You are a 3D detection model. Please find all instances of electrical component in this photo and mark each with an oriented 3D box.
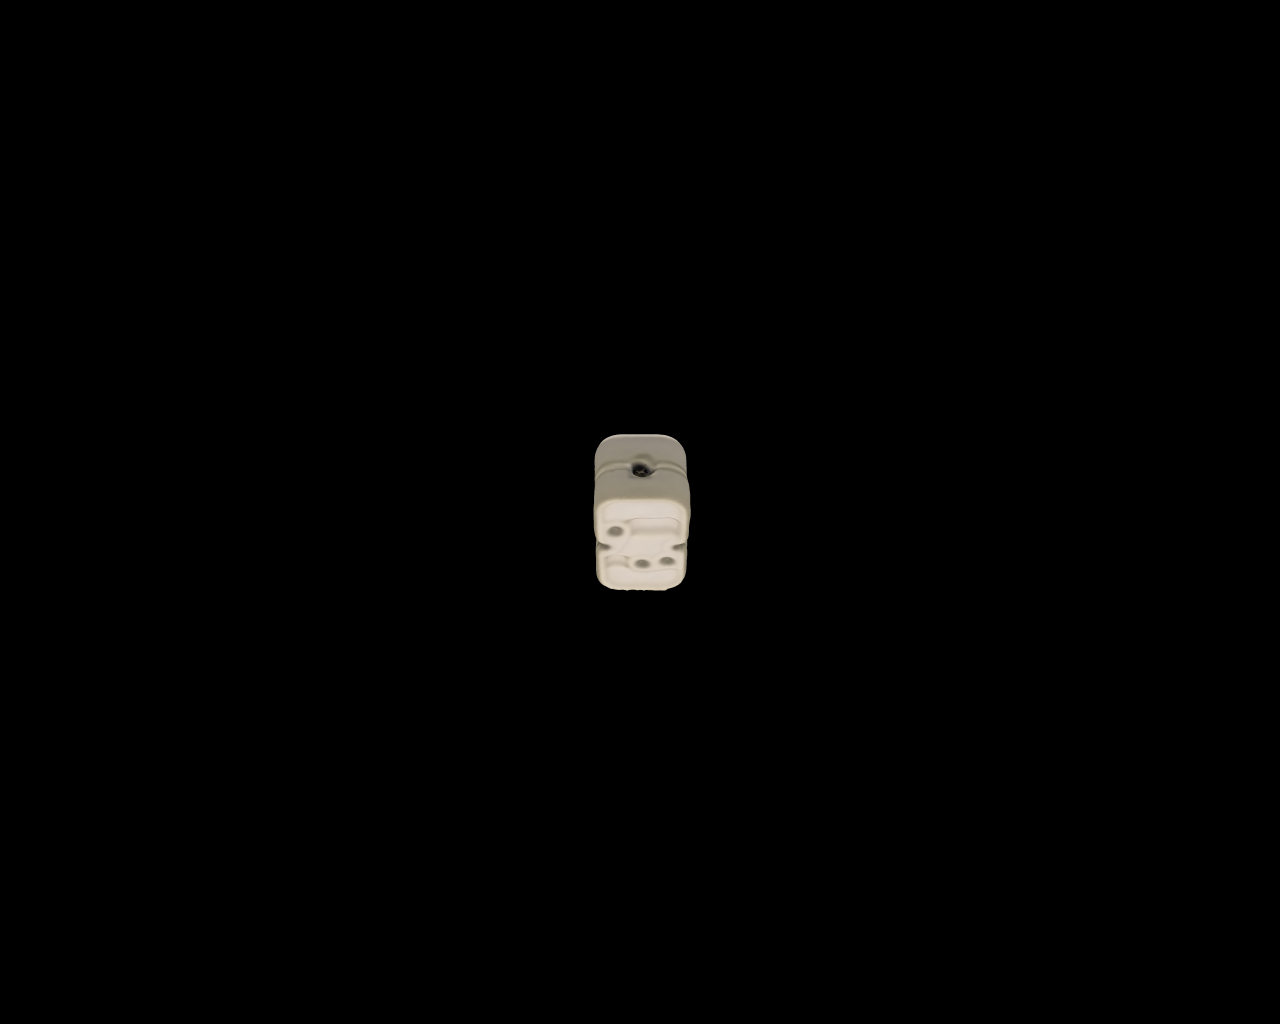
[{"bbox_3d":[0.001,-0.003,0.650,0.054,0.059,0.095,0,-37,0],"label":"electrical component"}]
